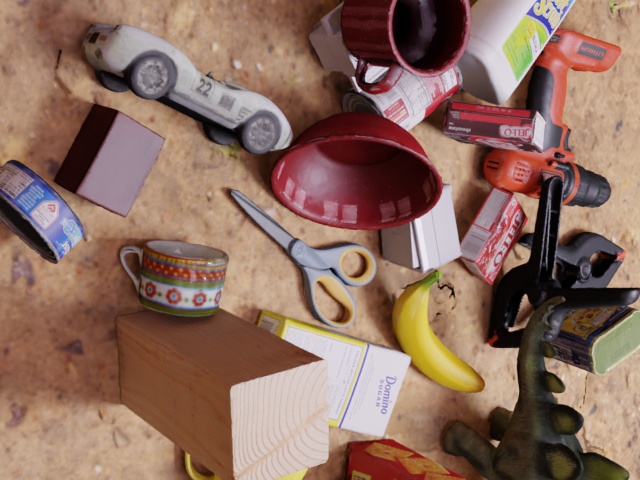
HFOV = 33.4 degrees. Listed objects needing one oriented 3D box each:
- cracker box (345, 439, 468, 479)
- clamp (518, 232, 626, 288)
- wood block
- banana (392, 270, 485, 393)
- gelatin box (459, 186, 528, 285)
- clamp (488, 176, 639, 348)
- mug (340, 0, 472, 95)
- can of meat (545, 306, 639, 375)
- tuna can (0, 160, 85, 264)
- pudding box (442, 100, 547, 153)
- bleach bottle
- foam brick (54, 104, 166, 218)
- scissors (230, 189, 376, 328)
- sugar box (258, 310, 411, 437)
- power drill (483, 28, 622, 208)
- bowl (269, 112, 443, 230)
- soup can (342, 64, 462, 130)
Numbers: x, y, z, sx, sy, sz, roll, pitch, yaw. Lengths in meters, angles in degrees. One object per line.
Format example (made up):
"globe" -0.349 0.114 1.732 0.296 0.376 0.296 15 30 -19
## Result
"cracker box" 0.104 0.315 1.079 0.071 0.214 0.164 3 99 -36
"clamp" 0.296 0.046 1.258 0.171 0.039 0.120 -5 105 -34
"wood block" -0.087 0.123 0.905 0.090 0.206 0.090 -11 107 -33
"banana" 0.120 0.109 1.136 0.197 0.070 0.037 63 29 -42
"gelatin box" 0.189 -0.005 1.161 0.089 0.030 0.073 -59 150 -8
"clamp" 0.243 0.044 1.165 0.036 0.210 0.164 -4 60 -34
"mug" 0.067 -0.181 0.936 0.093 0.082 0.117 27 85 -36
"can of meat" 0.324 0.111 1.265 0.102 0.084 0.057 -30 117 -26
"tuna can" -0.228 -0.023 0.847 0.033 0.086 0.086 -47 123 -20
"pudding box" 0.179 -0.114 1.079 0.113 0.090 0.039 -7 106 -72
"bleach bottle" 0.228 -0.265 1.106 0.250 0.068 0.102 -53 145 -10
"foam brick" -0.176 -0.066 0.894 0.052 0.051 0.078 31 83 -37
"scissors" -0.007 0.001 1.051 0.096 0.016 0.201 -43 122 -21
"sugar box" 0.005 0.137 1.074 0.175 0.048 0.093 21 89 -40
"power drill" 0.275 -0.132 1.189 0.184 0.057 0.188 9 96 -36
"bowl" 0.035 -0.072 1.000 0.161 0.162 0.055 30 53 -36
"soup can" 0.080 -0.144 1.044 0.102 0.069 0.068 -39 120 -21
